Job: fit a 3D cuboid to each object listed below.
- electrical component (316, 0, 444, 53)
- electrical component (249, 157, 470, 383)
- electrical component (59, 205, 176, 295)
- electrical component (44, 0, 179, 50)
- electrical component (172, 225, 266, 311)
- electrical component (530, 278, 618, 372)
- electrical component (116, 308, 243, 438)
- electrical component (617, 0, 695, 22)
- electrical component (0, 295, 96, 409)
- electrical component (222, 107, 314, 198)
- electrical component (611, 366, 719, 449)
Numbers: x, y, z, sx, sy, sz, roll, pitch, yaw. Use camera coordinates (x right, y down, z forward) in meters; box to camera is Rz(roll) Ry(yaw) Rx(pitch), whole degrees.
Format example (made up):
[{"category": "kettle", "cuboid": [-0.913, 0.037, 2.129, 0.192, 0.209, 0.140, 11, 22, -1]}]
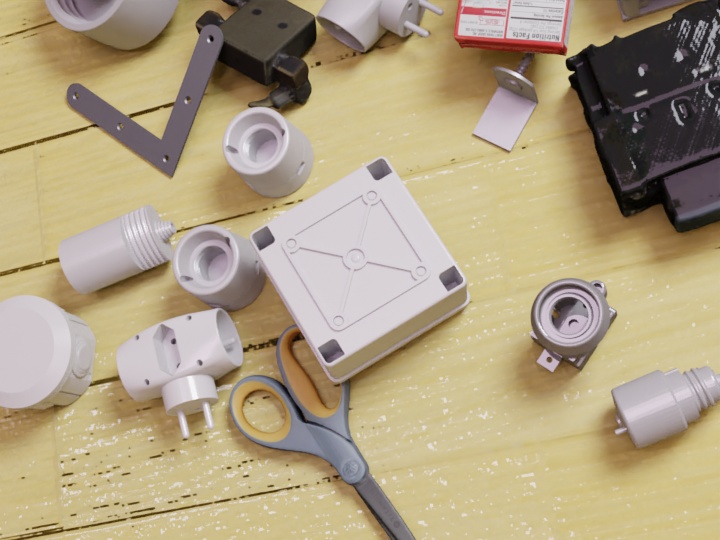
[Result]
[{"category": "electrical component", "cuboid": [0.022, -0.191, 0.763, 0.079, 0.044, 0.077, 32, 88, 20]}, {"category": "electrical component", "cuboid": [0.000, 0.000, 0.711, 0.109, 0.056, 0.108, -31, 72, -4]}, {"category": "electrical component", "cuboid": [-0.171, -0.017, 0.779, 0.081, 0.043, 0.043, -21, 73, 10]}, {"category": "electrical component", "cuboid": [-0.192, -0.224, 0.805, 0.108, 0.060, 0.108, -1, 89, 32]}, {"category": "electrical component", "cuboid": [-0.099, -0.002, 0.753, 0.055, 0.047, 0.055, -3, 77, 15]}, {"category": "electrical component", "cuboid": [0.133, 0.032, 0.676, 0.048, 0.055, 0.066, 33, 88, 20]}, {"category": "electrical component", "cuboid": [-0.120, 0.076, 0.743, 0.077, 0.043, 0.079, -21, 70, 10]}, {"category": "electrical component", "cuboid": [0.204, -0.277, 0.723, 0.105, 0.060, 0.186, -15, 74, 12]}, {"category": "electrical component", "cuboid": [-0.234, 0.061, 0.775, 0.080, 0.051, 0.080, -3, 77, 15]}, {"category": "electrical component", "cuboid": [-0.066, -0.084, 0.762, 0.055, 0.047, 0.055, -3, 77, 15]}, {"category": "electrical component", "cuboid": [0.191, 0.079, 0.657, 0.078, 0.040, 0.040, -25, 72, 10]}]
